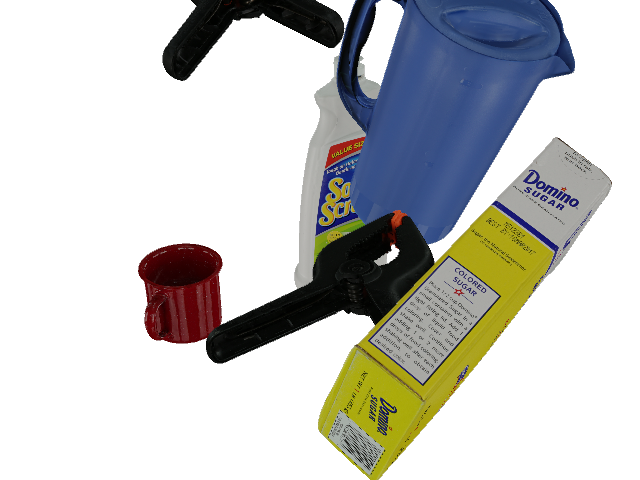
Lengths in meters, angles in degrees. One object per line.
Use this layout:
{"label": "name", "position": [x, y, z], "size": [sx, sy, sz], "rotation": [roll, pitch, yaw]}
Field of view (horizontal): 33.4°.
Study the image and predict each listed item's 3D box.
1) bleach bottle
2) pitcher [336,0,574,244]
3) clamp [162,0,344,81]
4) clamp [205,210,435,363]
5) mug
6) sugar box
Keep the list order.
{"label": "bleach bottle", "position": [0.021, -0.067, 1.112], "size": [0.102, 0.251, 0.068], "rotation": [-2, 25, -2]}
{"label": "pitcher", "position": [0.097, -0.115, 0.942], "size": [0.144, 0.149, 0.243], "rotation": [-11, -37, -28]}
{"label": "clamp", "position": [-0.045, -0.173, 0.748], "size": [0.120, 0.171, 0.039], "rotation": [-2, -44, 2]}
{"label": "clamp", "position": [0.018, 0.037, 0.792], "size": [0.165, 0.036, 0.209], "rotation": [1, 29, 17]}
{"label": "mug", "position": [-0.158, 0.067, 1.188], "size": [0.093, 0.081, 0.117], "rotation": [11, 33, 20]}
{"label": "sugar box", "position": [0.074, 0.032, 0.533], "size": [0.176, 0.048, 0.093], "rotation": [-40, -17, -32]}
